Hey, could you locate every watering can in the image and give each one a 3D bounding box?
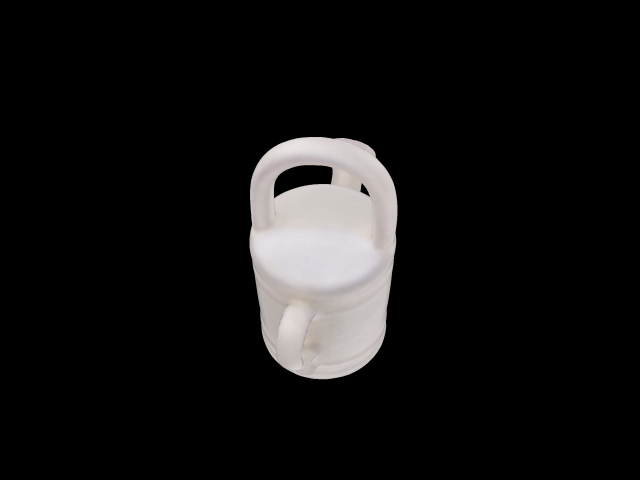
[{"bbox_3d":[0.001,0.001,0.400,0.101,0.194,0.172,-6,49,-4],"label":"watering can"}]
